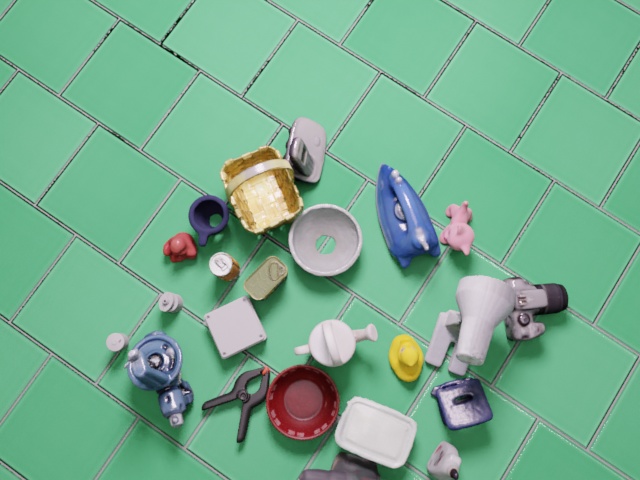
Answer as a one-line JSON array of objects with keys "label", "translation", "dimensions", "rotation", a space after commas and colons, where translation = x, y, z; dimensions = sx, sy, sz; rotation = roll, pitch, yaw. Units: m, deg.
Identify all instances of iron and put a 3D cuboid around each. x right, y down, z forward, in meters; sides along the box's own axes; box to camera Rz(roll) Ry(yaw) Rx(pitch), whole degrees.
[{"label": "iron", "translation": [0.191, -0.074, 1.298], "dimensions": [0.118, 0.141, 0.258], "rotation": [-20, 81, -3]}]

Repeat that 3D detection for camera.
[{"label": "camera", "translation": [0.485, 0.151, 1.283], "dimensions": [0.137, 0.101, 0.143], "rotation": [-5, 81, -1]}]

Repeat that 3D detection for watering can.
[{"label": "watering can", "translation": [0.033, 0.216, 1.223], "dimensions": [0.173, 0.194, 0.101], "rotation": [-36, 82, -5]}]

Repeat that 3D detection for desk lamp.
[{"label": "desk lamp", "translation": [0.321, 0.187, 1.220], "dimensions": [0.118, 0.213, 0.203], "rotation": [20, 81, 3]}]

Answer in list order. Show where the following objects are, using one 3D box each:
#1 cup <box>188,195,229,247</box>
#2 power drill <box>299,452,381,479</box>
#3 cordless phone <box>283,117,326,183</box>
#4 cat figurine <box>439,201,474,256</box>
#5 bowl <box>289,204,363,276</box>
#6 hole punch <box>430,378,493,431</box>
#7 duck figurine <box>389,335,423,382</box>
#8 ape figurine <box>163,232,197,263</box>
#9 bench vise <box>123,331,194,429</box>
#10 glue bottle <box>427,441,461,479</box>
[{"label": "cup", "translation": [-0.250, -0.036, 1.314], "dimensions": [0.091, 0.095, 0.118], "rotation": [11, 81, 2]}, {"label": "power drill", "translation": [0.069, 0.500, 1.170], "dimensions": [0.229, 0.208, 0.076], "rotation": [16, 81, 3]}, {"label": "cordless phone", "translation": [-0.036, -0.217, 1.298], "dimensions": [0.094, 0.185, 0.148], "rotation": [6, 81, 1]}, {"label": "cat figurine", "translation": [0.319, -0.027, 1.303], "dimensions": [0.067, 0.118, 0.128], "rotation": [13, 81, 2]}, {"label": "bowl", "translation": [0.012, 0.005, 1.318], "dimensions": [0.167, 0.075, 0.167], "rotation": [0, 81, 0]}, {"label": "hole punch", "translation": [0.309, 0.357, 1.254], "dimensions": [0.108, 0.091, 0.101], "rotation": [-15, 81, -2]}, {"label": "duck figurine", "translation": [0.195, 0.263, 1.271], "dimensions": [0.077, 0.086, 0.104], "rotation": [-8, 81, -1]}, {"label": "ape figurine", "translation": [-0.320, 0.016, 1.306], "dimensions": [0.077, 0.092, 0.076], "rotation": [25, 82, 4]}, {"label": "bench vise", "translation": [-0.328, 0.285, 1.198], "dimensions": [0.121, 0.220, 0.207], "rotation": [-40, 83, -6]}, {"label": "glue bottle", "translation": [0.266, 0.472, 1.193], "dimensions": [0.037, 0.173, 0.078], "rotation": [30, 82, 5]}]
